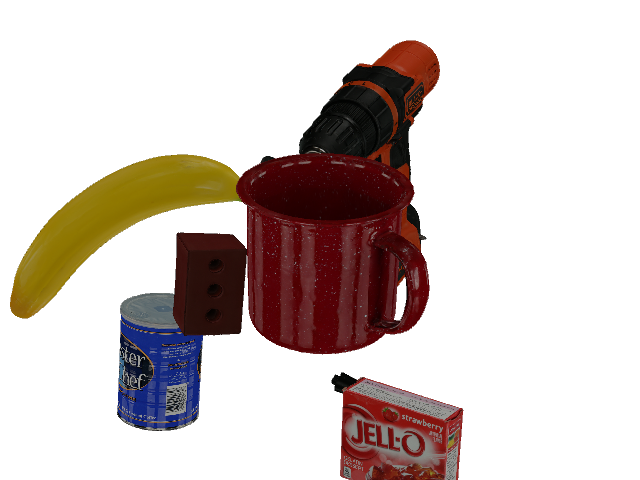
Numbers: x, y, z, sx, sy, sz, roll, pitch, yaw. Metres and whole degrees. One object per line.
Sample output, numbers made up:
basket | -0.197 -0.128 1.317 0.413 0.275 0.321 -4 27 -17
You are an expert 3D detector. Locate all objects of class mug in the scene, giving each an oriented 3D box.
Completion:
mug | 0.010 0.011 0.567 0.117 0.081 0.093 23 34 37

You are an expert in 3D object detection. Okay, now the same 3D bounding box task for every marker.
marker | 0.065 0.153 0.987 0.121 0.020 0.020 23 7 17

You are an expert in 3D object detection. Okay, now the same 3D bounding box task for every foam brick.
foam brick | -0.096 0.037 0.921 0.053 0.078 0.051 -1 15 -18

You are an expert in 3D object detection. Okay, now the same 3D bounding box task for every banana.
banana | -0.136 -0.011 0.731 0.198 0.069 0.037 -23 9 5

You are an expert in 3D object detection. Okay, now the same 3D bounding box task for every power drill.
power drill | 0.037 -0.041 0.815 0.057 0.188 0.184 18 38 22

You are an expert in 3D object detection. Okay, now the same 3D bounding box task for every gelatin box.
gelatin box | 0.057 0.148 0.777 0.089 0.073 0.030 13 21 32

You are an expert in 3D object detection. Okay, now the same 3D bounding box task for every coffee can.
coffee can | -0.196 0.147 1.307 0.103 0.140 0.103 5 17 -2

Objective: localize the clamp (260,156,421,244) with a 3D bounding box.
clamp | 0.038 -0.041 1.191 0.164 0.210 0.036 -13 -37 -23
